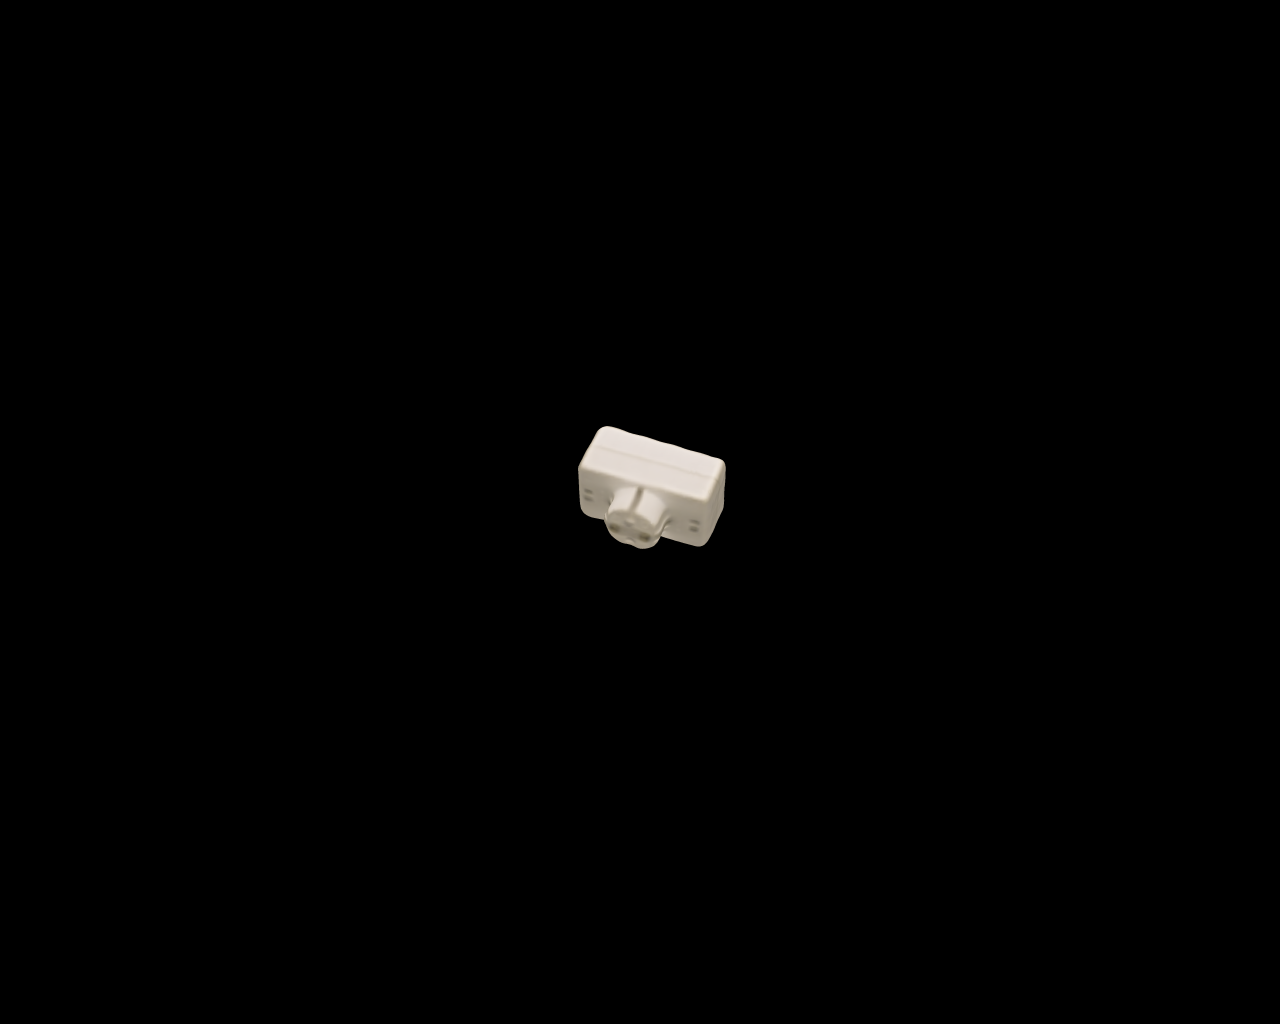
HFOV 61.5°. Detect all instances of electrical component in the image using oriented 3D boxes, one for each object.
[{"bbox_3d":[0.001,-0.003,0.650,0.083,0.076,0.047,17,-39,14],"label":"electrical component"}]
